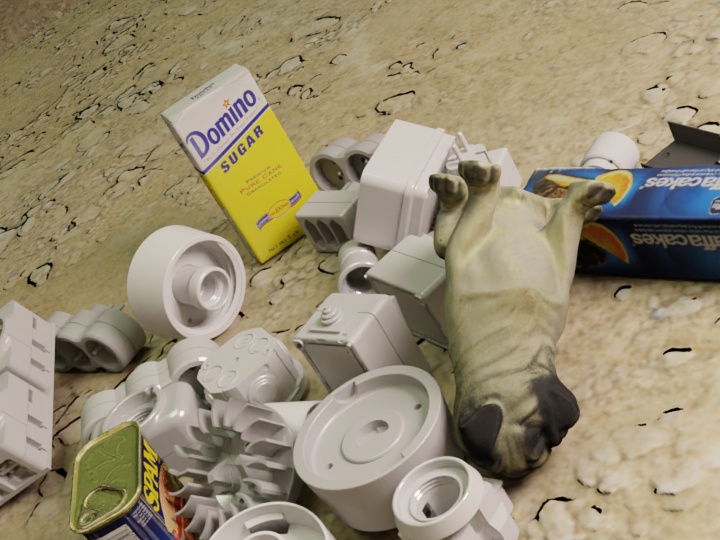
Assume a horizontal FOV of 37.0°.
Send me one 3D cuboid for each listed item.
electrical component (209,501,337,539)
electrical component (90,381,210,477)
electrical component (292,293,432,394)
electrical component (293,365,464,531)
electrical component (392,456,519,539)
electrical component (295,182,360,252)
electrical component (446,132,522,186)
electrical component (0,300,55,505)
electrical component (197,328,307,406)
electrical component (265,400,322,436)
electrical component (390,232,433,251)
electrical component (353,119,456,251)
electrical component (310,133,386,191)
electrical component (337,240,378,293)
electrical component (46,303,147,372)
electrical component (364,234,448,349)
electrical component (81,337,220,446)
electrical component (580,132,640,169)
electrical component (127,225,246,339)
[{"bbox_3d":[-0.055,0.199,0.684,0.099,0.064,0.099,-13,42,12],"label":"electrical component"},{"bbox_3d":[-0.169,0.135,0.871,0.095,0.059,0.053,-27,29,8],"label":"electrical component"},{"bbox_3d":[0.002,0.056,0.792,0.062,0.096,0.061,0,41,44],"label":"electrical component"},{"bbox_3d":[0.017,0.122,0.712,0.108,0.060,0.108,-23,30,14],"label":"electrical component"},{"bbox_3d":[0.055,0.149,0.639,0.058,0.057,0.078,0,42,44],"label":"electrical component"},{"bbox_3d":[-0.010,-0.058,1.031,0.066,0.047,0.076,3,44,45],"label":"electrical component"},{"bbox_3d":[0.099,-0.083,0.934,0.047,0.076,0.065,-12,35,32],"label":"electrical component"},{"bbox_3d":[-0.344,0.126,0.995,0.105,0.060,0.186,-35,39,16],"label":"electrical component"},{"bbox_3d":[-0.088,0.090,0.872,0.080,0.051,0.080,-24,30,15],"label":"electrical component"},{"bbox_3d":[-0.061,0.121,0.806,0.081,0.043,0.043,-8,37,36],"label":"electrical component"},{"bbox_3d":[0.062,-0.014,0.900,0.078,0.040,0.040,-28,29,7],"label":"electrical component"},{"bbox_3d":[0.041,-0.074,0.953,0.057,0.078,0.113,16,38,11],"label":"electrical component"},{"bbox_3d":[0.022,-0.113,1.079,0.138,0.052,0.074,-3,27,40],"label":"electrical component"},{"bbox_3d":[0.000,0.000,0.939,0.044,0.044,0.065,-28,24,7],"label":"electrical component"},{"bbox_3d":[-0.266,0.060,1.088,0.138,0.052,0.073,-4,39,40],"label":"electrical component"},{"bbox_3d":[0.055,0.014,0.843,0.061,0.061,0.096,-42,30,-17],"label":"electrical component"},{"bbox_3d":[-0.180,0.104,0.936,0.138,0.052,0.073,-32,29,1],"label":"electrical component"},{"bbox_3d":[0.197,-0.078,0.870,0.040,0.040,0.078,-2,41,42],"label":"electrical component"},{"bbox_3d":[-0.154,0.014,1.000,0.060,0.108,0.108,8,48,41],"label":"electrical component"}]
